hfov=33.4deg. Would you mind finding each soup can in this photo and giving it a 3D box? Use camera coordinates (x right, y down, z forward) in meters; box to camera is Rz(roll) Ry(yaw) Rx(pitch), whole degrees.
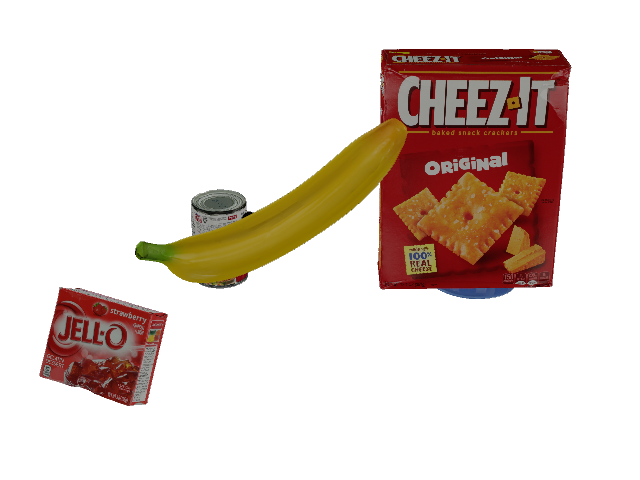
[{"bbox_3d":[-0.122,-0.003,1.292,0.068,0.102,0.068,1,26,-1],"label":"soup can"}]

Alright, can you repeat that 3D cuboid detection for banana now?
[{"bbox_3d":[-0.025,-0.017,0.727,0.198,0.037,0.069,-28,-20,1],"label":"banana"}]

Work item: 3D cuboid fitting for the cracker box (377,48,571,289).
[{"bbox_3d":[0.135,-0.062,0.973,0.164,0.214,0.072,0,22,1],"label":"cracker box"}]

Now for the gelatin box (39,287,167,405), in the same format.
[{"bbox_3d":[-0.170,0.081,0.829,0.089,0.073,0.030,14,1,23],"label":"gelatin box"}]

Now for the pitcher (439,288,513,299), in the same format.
[{"bbox_3d":[0.177,-0.057,1.208,0.149,0.243,0.145,-9,24,-23],"label":"pitcher"}]

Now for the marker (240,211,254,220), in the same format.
[{"bbox_3d":[-0.086,0.002,1.046,0.020,0.020,0.121,0,25,18],"label":"marker"}]
